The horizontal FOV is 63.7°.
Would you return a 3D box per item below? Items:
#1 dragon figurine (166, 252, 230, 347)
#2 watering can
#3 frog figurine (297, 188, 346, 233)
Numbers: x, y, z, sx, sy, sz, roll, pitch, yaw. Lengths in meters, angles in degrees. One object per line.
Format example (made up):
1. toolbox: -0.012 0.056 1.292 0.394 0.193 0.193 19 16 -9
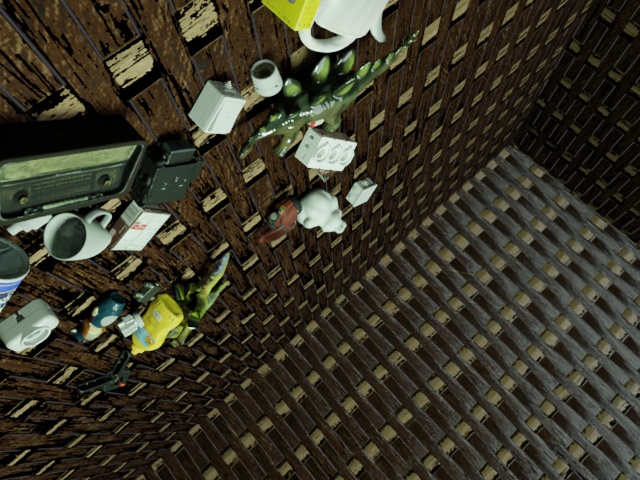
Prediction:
1. dragon figurine: -0.350 0.166 1.522 0.407 0.122 0.245 -47 180 13
2. watering can: 0.085 -0.461 0.987 0.352 0.105 0.220 -30 162 -51
3. frog figurine: 0.005 -0.080 1.596 0.139 0.161 0.120 -36 159 -23
